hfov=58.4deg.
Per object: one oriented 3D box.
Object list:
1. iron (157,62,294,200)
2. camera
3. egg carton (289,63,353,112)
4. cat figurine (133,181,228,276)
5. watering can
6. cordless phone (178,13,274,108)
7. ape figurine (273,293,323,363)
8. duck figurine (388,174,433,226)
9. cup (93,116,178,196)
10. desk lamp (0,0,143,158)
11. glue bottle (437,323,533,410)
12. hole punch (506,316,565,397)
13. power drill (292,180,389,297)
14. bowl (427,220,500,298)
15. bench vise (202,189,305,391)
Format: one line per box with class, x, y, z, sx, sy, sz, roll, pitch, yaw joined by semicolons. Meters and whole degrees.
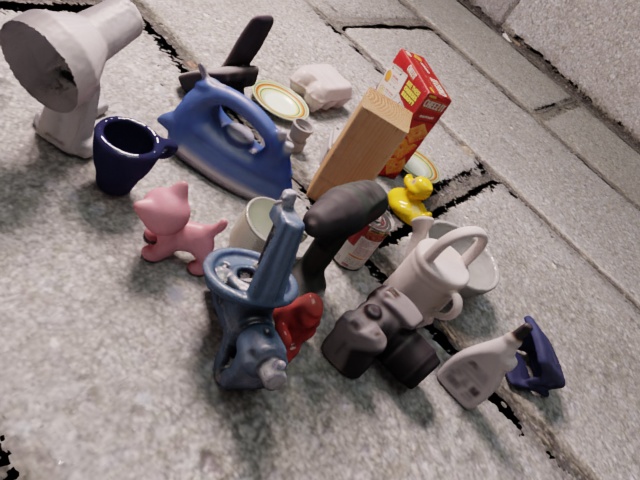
iron;-0.125;-0.167;0.936;0.258;0.141;0.119;34;37;-2
camera;0.101;0.143;0.809;0.136;0.100;0.143;47;38;15
egg carton;0.003;-0.343;1.289;0.107;0.069;0.151;46;38;14
cat figurine;-0.185;-0.023;0.752;0.128;0.117;0.067;17;41;-24
watering can;0.183;0.039;0.909;0.101;0.194;0.172;-14;59;-46
cordless phone;-0.166;-0.340;1.056;0.094;0.185;0.148;43;37;11
ape figurine;-0.027;0.106;0.757;0.078;0.092;0.076;1;49;-37
duck figurine;0.192;-0.084;1.141;0.078;0.086;0.104;-14;58;-46
cup;-0.265;-0.110;0.803;0.118;0.095;0.091;-4;52;-41
desk lamp;-0.326;-0.223;0.780;0.118;0.213;0.203;36;37;0
glue bottle;0.247;0.174;0.830;0.078;0.173;0.037;48;38;16
hole punch;0.370;0.195;0.971;0.101;0.091;0.108;20;39;-19
power drill;0.007;0.003;0.799;0.075;0.208;0.230;42;37;9
bowl;0.239;0.046;1.044;0.168;0.074;0.167;21;39;-18
bench vise;-0.056;0.061;0.676;0.122;0.219;0.207;-10;55;-44
